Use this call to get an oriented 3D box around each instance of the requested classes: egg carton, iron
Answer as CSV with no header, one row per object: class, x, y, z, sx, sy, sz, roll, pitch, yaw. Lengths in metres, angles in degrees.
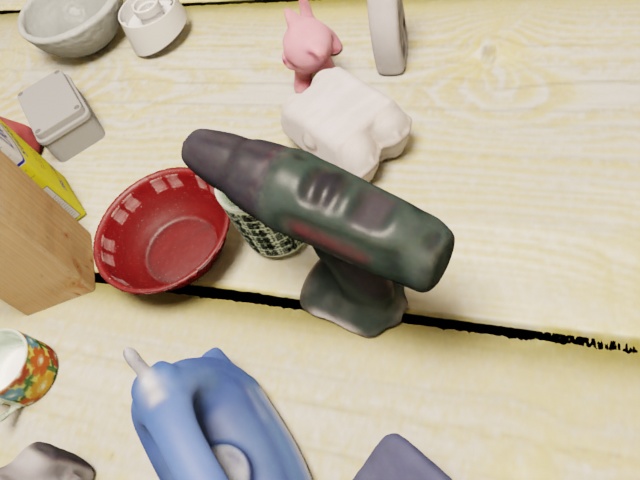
egg carton,0.026,-0.133,0.659,0.107,0.069,0.150,-43,58,-12
iron,-0.073,0.192,0.446,0.119,0.142,0.257,-37,57,-8

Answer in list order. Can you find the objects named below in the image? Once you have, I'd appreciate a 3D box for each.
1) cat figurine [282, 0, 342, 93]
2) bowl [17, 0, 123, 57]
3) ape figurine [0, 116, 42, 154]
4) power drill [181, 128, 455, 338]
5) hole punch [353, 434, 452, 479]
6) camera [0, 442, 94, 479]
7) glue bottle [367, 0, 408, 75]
cat figurine,-0.014,-0.248,0.710,0.067,0.118,0.128,-8,58,11
bowl,-0.371,-0.338,0.888,0.167,0.075,0.167,-7,58,11
ape figurine,-0.429,-0.137,0.772,0.076,0.092,0.077,-34,57,-6
power drill,0.005,0.002,0.500,0.228,0.209,0.076,19,66,25
hole punch,0.066,0.216,0.424,0.101,0.091,0.108,-44,59,-13
camera,-0.234,0.259,0.473,0.136,0.101,0.143,19,66,25
glue bottle,0.076,-0.282,0.673,0.037,0.173,0.078,2,60,16
